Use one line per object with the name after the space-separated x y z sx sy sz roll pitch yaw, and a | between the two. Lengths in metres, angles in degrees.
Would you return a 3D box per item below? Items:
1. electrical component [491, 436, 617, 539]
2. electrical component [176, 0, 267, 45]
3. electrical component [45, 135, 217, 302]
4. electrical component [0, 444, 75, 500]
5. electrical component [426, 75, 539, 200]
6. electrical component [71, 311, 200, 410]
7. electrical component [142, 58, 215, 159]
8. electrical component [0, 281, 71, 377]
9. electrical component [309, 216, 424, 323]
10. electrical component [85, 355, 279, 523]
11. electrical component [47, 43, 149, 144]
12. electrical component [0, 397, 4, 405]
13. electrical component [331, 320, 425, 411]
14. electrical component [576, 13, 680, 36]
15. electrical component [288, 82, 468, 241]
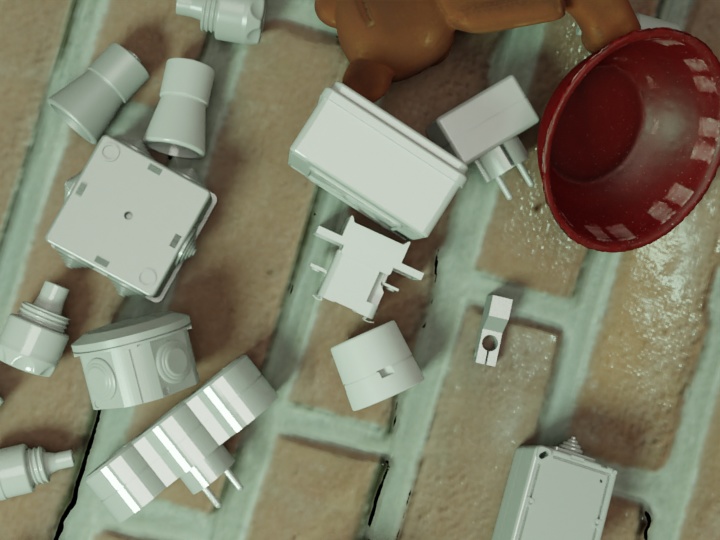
0.137 0.166 0.767 0.062 0.061 0.096 19 78 -5 | electrical component
-0.098 -0.184 0.761 0.062 0.043 0.043 9 86 -5 | electrical component
-0.158 -0.036 0.745 0.100 0.048 0.099 29 85 -4 | electrical component
-0.227 0.135 0.737 0.061 0.035 0.035 -12 89 -10 | electrical component
0.097 -0.088 0.777 0.066 0.047 0.076 -31 91 -7 | electrical component
-0.150 0.060 0.727 0.080 0.080 0.051 -14 95 -7 | electrical component
-0.125 -0.116 0.757 0.044 0.044 0.065 11 81 -6 | electrical component
-0.220 0.039 0.737 0.043 0.043 0.062 23 84 -5 | electrical component
0.000 0.000 0.766 0.081 0.042 0.063 24 89 -4 | electrical component
-0.111 0.129 0.741 0.138 0.052 0.073 -38 92 -7 | electrical component
-0.180 -0.126 0.751 0.044 0.044 0.065 41 79 -3 | electrical component
-0.272 0.096 0.731 0.040 0.040 0.046 43 78 -3 | electrical component
0.011 0.066 0.758 0.055 0.055 0.047 -23 87 -7 | electrical component
0.199 -0.170 0.796 0.078 0.040 0.040 13 86 -6 | electrical component
0.009 -0.070 0.736 0.109 0.109 0.056 33 88 -4 | electrical component
